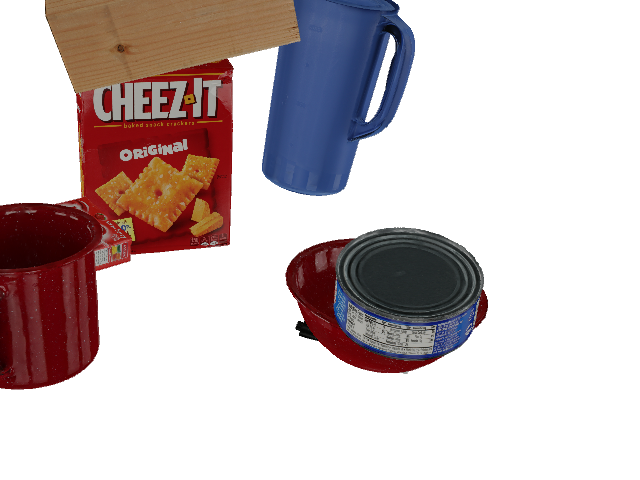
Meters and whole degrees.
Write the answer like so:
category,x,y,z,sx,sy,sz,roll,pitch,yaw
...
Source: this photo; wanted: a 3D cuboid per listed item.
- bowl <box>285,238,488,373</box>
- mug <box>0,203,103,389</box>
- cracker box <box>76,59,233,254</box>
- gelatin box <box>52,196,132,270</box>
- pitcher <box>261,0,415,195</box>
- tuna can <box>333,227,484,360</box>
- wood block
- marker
category,x,y,z,sx,sy,sz,roll,pitch,yaw
bowl,0.050,0.058,0.855,0.162,0.055,0.162,6,27,-3
mug,-0.174,0.038,0.613,0.093,0.081,0.117,4,26,5
cracker box,-0.181,-0.093,1.169,0.164,0.214,0.072,-4,26,-17
gelatin box,-0.230,-0.004,0.994,0.073,0.030,0.089,-17,40,-36
pitcher,0.012,-0.177,1.269,0.145,0.243,0.149,7,23,-13
tuna can,0.050,0.031,0.623,0.086,0.034,0.086,2,36,-2
wood block,-0.131,-0.212,0.946,0.206,0.090,0.091,-13,-42,-2
marker,0.033,0.105,1.071,0.121,0.020,0.020,20,1,3
